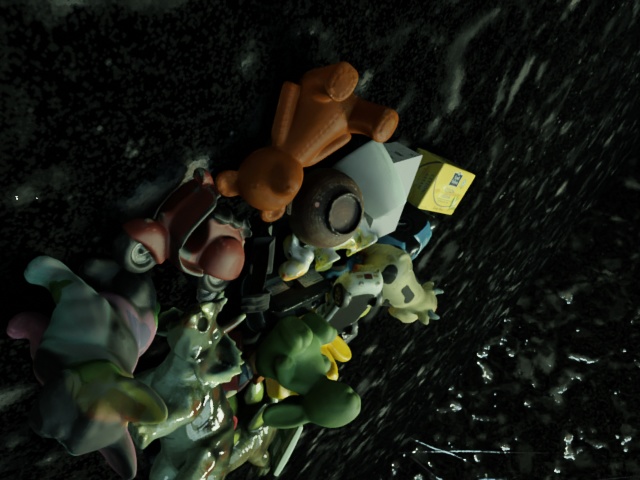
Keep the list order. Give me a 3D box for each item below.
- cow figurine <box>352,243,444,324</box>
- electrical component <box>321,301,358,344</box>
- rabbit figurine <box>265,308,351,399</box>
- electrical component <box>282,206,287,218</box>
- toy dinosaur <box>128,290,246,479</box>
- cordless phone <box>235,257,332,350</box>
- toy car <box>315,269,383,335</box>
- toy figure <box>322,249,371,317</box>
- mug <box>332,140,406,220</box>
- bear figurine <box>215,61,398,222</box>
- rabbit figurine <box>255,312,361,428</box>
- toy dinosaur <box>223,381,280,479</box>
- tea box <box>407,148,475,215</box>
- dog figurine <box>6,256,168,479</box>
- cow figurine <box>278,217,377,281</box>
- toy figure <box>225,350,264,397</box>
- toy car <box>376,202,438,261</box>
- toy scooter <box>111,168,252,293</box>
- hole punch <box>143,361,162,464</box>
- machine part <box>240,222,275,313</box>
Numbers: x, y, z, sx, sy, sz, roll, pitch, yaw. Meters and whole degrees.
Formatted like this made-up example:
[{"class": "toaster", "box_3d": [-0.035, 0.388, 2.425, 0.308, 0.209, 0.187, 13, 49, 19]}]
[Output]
[{"class": "cow figurine", "box_3d": [0.141, 0.081, 0.943, 0.194, 0.127, 0.085, 62, 38, -47]}, {"class": "electrical component", "box_3d": [0.037, 0.174, 1.090, 0.048, 0.075, 0.119, -32, 148, -33]}, {"class": "rabbit figurine", "box_3d": [-0.008, 0.212, 1.003, 0.162, 0.122, 0.173, 15, 71, -53]}, {"class": "electrical component", "box_3d": [-0.005, -0.052, 0.784, 0.102, 0.045, 0.078, -35, 123, -25]}, {"class": "toy dinosaur", "box_3d": [-0.171, 0.250, 0.716, 0.192, 0.131, 0.404, -25, 120, -43]}, {"class": "cordless phone", "box_3d": [-0.072, 0.117, 0.884, 0.146, 0.089, 0.184, -21, 149, -40]}, {"class": "toy car", "box_3d": [0.042, 0.110, 0.893, 0.073, 0.056, 0.201, 0, 148, -21]}, {"class": "toy figure", "box_3d": [0.044, 0.081, 0.976, 0.082, 0.089, 0.180, -38, 147, -17]}, {"class": "mug", "box_3d": [0.071, -0.080, 0.804, 0.109, 0.107, 0.081, -33, 180, 40]}, {"class": "bear figurine", "box_3d": [-0.023, -0.108, 0.643, 0.120, 0.132, 0.196, 39, 85, -37]}, {"class": "rabbit figurine", "box_3d": [-0.022, 0.215, 0.806, 0.159, 0.170, 0.121, -47, 157, 9]}, {"class": "toy dinosaur", "box_3d": [-0.141, 0.367, 1.026, 0.471, 0.105, 0.198, -40, 146, -41]}, {"class": "tea box", "box_3d": [0.225, -0.110, 1.043, 0.169, 0.068, 0.098, 2, 122, -54]}, {"class": "dog figurine", "box_3d": [-0.208, 0.121, 0.537, 0.191, 0.219, 0.108, 8, 119, -56]}, {"class": "cow figurine", "box_3d": [-0.002, -0.003, 0.829, 0.167, 0.098, 0.068, -23, 174, -31]}, {"class": "toy figure", "box_3d": [-0.126, 0.216, 0.881, 0.154, 0.064, 0.058, -14, 179, -20]}, {"class": "toy car", "box_3d": [0.146, -0.004, 1.024, 0.162, 0.109, 0.102, -39, 158, -42]}, {"class": "toy scooter", "box_3d": [-0.141, -0.012, 0.632, 0.135, 0.075, 0.183, -57, 146, 6]}, {"class": "hole punch", "box_3d": [-0.227, 0.243, 0.781, 0.142, 0.092, 0.115, -25, 138, -33]}, {"class": "machine part", "box_3d": [-0.082, 0.042, 0.741, 0.139, 0.039, 0.084, -88, -166, -51]}]
